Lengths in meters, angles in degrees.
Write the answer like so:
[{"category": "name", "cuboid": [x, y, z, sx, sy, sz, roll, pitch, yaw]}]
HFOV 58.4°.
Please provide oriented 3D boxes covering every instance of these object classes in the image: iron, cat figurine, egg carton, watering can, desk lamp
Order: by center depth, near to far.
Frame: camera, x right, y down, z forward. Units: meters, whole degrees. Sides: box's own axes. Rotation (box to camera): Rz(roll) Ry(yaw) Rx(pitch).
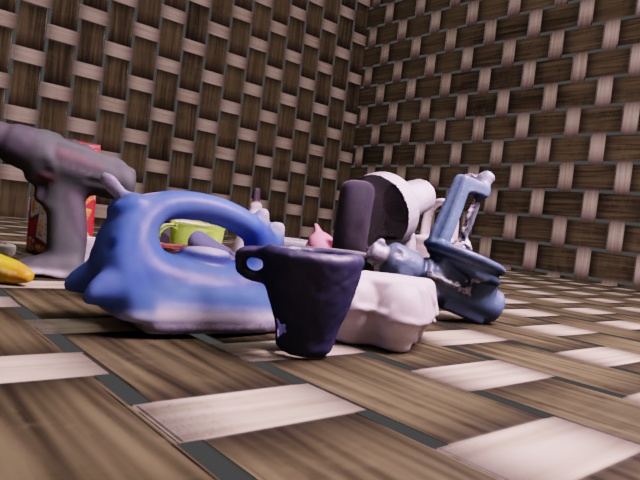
[{"category": "iron", "cuboid": [-0.111, 0.018, 0.584, 0.259, 0.141, 0.118, 5, 2, -36]}, {"category": "egg carton", "cuboid": [0.072, 0.074, 0.620, 0.107, 0.069, 0.151, 7, 2, 16]}, {"category": "desk lamp", "cuboid": [0.128, -0.001, 0.942, 0.117, 0.213, 0.204, 8, 2, 35]}, {"category": "watering can", "cuboid": [0.222, 0.015, 1.112, 0.100, 0.194, 0.173, 8, 2, 40]}, {"category": "cat figurine", "cuboid": [-0.007, 0.024, 1.238, 0.067, 0.118, 0.127, 6, 2, -15]}]

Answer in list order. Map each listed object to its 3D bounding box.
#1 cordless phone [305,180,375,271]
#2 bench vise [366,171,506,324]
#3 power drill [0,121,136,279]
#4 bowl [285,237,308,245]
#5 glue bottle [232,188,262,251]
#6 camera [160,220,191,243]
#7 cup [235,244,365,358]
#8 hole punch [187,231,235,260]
[{"category": "cordless phone", "cuboid": [0.007, 0.003, 0.814, 0.148, 0.185, 0.094, 6, 2, -20]}, {"category": "bench vise", "cuboid": [0.177, 0.005, 0.797, 0.208, 0.220, 0.121, 5, 2, -34]}, {"category": "power drill", "cuboid": [-0.385, -0.053, 0.813, 0.230, 0.208, 0.075, 6, 2, -26]}, {"category": "bowl", "cuboid": [-0.074, 0.033, 1.396, 0.167, 0.075, 0.167, 6, 2, 0]}, {"category": "glue bottle", "cuboid": [-0.128, -0.014, 1.101, 0.078, 0.173, 0.037, 5, 2, -38]}, {"category": "camera", "cuboid": [-0.324, -0.003, 1.194, 0.143, 0.101, 0.137, 7, 2, 5]}, {"category": "cup", "cuboid": [-0.024, 0.053, 0.511, 0.117, 0.095, 0.092, 7, 2, 9]}, {"category": "hole punch", "cuboid": [-0.122, 0.038, 0.739, 0.101, 0.091, 0.108, 6, 2, -4]}]
